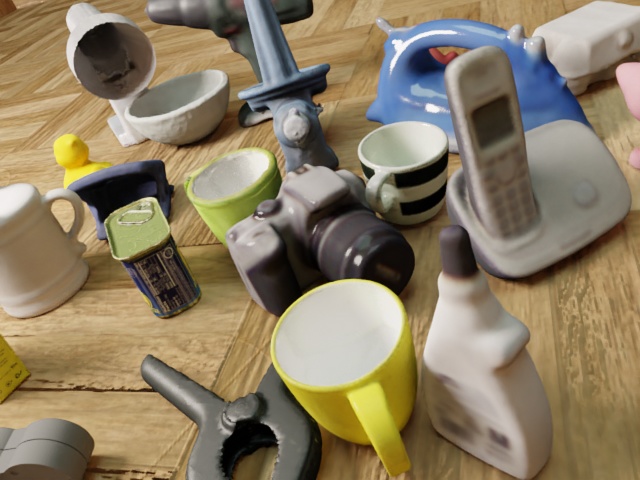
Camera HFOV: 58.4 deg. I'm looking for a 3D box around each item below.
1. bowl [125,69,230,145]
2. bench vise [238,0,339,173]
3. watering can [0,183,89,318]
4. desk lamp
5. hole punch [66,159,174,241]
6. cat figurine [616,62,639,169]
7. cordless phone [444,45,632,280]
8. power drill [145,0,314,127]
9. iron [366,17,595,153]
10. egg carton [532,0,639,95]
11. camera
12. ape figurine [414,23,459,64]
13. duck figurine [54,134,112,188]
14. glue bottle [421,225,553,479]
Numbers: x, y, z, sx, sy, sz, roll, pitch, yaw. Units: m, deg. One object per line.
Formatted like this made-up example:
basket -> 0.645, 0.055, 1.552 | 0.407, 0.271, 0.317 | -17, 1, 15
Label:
bowl -> -0.209, -0.195, 0.888 | 0.167, 0.075, 0.167 | -12, 36, 9
bench vise -> -0.034, -0.198, 0.684 | 0.121, 0.220, 0.206 | -28, 36, -12
watering can -> -0.345, -0.014, 0.604 | 0.173, 0.194, 0.100 | -38, 39, -25
desk lamp -> -0.324, -0.262, 0.910 | 0.118, 0.214, 0.202 | -30, 37, -15
hole punch -> -0.248, -0.066, 0.719 | 0.108, 0.091, 0.101 | -18, 35, 2
cat figurine -> 0.312, -0.111, 0.496 | 0.067, 0.118, 0.127 | -16, 35, 4
cordless phone -> 0.168, -0.073, 0.453 | 0.148, 0.185, 0.094 | -29, 36, -13
power drill -> -0.110, -0.281, 0.841 | 0.229, 0.209, 0.075 | -17, 35, 3
iron -> 0.171, -0.183, 0.637 | 0.257, 0.142, 0.119 | 14, 47, 37
egg carton -> 0.330, -0.236, 0.698 | 0.150, 0.069, 0.107 | -27, 36, -11
camera -> 0.005, 0.002, 0.502 | 0.143, 0.101, 0.136 | -32, 37, -17
ape figurine -> 0.147, -0.251, 0.784 | 0.077, 0.092, 0.076 | 21, 51, 42
duck figurine -> -0.346, -0.111, 0.828 | 0.104, 0.086, 0.078 | 16, 48, 39
glue bottle -> 0.087, 0.062, 0.320 | 0.077, 0.173, 0.037 | 21, 51, 42
